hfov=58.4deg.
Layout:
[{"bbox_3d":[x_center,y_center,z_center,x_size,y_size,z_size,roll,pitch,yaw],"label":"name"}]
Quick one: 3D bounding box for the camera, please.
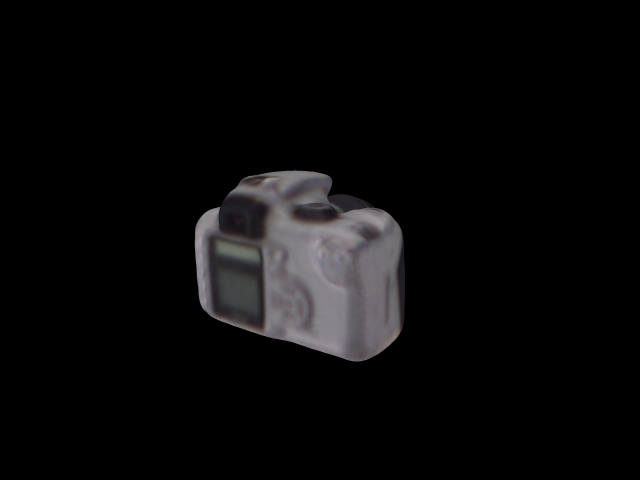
[{"bbox_3d":[0.004,0.001,0.400,0.142,0.101,0.137,11,19,34],"label":"camera"}]
